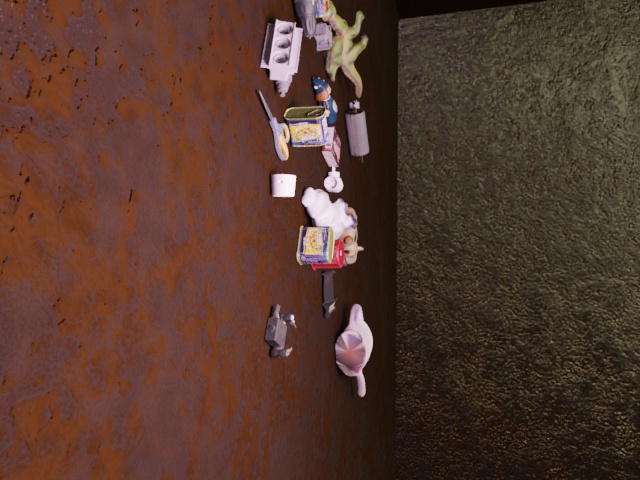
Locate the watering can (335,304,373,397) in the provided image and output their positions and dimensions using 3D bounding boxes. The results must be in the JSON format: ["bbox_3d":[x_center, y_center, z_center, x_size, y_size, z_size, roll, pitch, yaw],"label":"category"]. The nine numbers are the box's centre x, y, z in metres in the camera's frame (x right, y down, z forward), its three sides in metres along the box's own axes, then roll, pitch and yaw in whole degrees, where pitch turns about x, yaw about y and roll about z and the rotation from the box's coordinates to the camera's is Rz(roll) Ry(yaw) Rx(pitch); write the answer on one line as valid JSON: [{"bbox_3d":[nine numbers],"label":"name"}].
[{"bbox_3d":[0.125,0.399,1.757,0.225,0.104,0.346,-17,105,-74],"label":"watering can"}]

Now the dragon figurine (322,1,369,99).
[{"bbox_3d":[0.068,-0.622,1.742,0.248,0.122,0.401,-53,140,-40],"label":"dragon figurine"}]

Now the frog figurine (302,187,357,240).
[{"bbox_3d":[0.004,-0.071,1.417,0.159,0.121,0.140,15,54,-38],"label":"frog figurine"}]
